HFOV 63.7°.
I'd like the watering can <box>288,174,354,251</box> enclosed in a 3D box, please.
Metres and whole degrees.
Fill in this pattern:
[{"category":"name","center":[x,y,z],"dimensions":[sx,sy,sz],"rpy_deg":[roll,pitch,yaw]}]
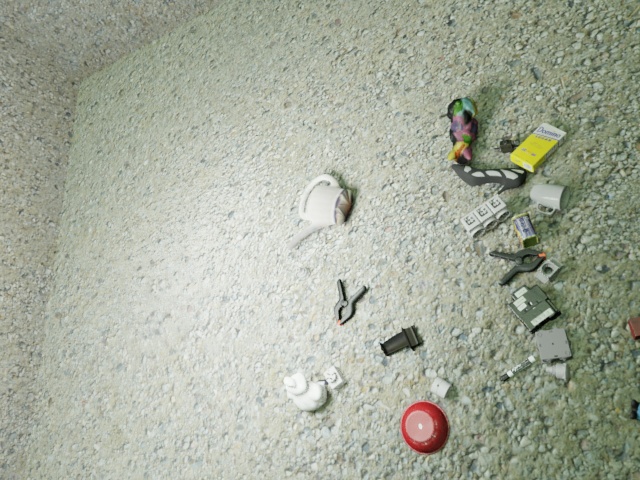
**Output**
[{"category":"watering can","center":[0.006,-0.103,2.056],"dimensions":[0.225,0.102,0.352],"rpy_deg":[10,73,31]}]

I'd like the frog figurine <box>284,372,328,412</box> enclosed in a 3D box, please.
[{"category":"frog figurine","center":[-0.054,0.521,1.764],"dimensions":[0.137,0.157,0.124],"rpy_deg":[-1,70,28]}]
